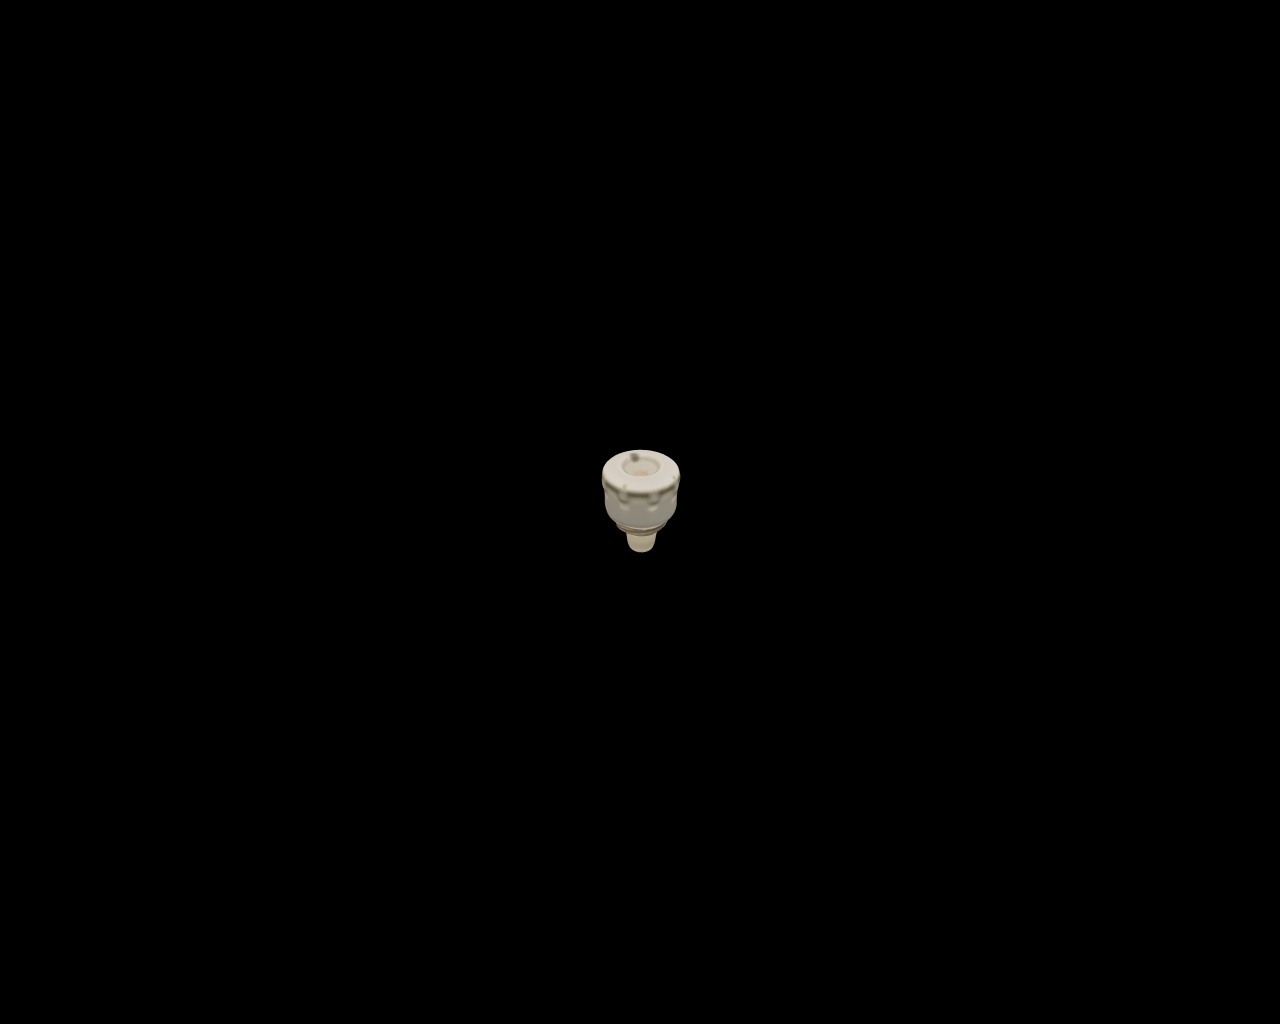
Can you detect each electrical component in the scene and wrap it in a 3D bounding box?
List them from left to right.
[{"bbox_3d":[0.001,-0.003,0.650,0.048,0.062,0.048,0,34,0],"label":"electrical component"}]
